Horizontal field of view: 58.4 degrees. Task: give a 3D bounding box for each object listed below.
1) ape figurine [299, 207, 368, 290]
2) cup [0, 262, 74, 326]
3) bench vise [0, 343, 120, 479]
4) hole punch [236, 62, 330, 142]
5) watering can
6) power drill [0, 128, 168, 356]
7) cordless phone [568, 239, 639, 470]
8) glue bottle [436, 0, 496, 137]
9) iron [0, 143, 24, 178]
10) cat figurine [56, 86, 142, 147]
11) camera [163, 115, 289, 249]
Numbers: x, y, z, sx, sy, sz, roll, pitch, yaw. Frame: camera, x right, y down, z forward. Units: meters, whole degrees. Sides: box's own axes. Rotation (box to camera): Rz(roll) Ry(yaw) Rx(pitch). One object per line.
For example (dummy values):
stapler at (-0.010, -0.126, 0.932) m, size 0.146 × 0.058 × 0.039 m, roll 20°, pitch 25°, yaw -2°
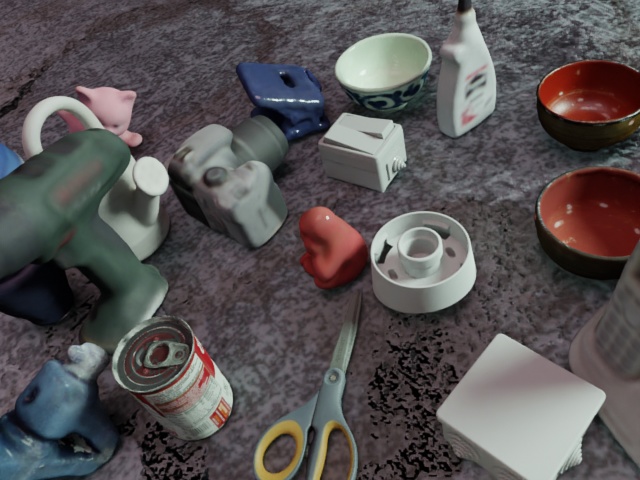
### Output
ape figurine at (0.005, 0.002, 0.560) m, size 0.076 × 0.092 × 0.078 m, roll -3°, pitch 49°, yaw 14°
cup at (-0.318, 0.044, 0.612) m, size 0.117 × 0.095 × 0.092 m, roll 16°, pitch 56°, yaw 27°
bench vise at (-0.273, 0.140, 0.431) m, size 0.121 × 0.220 × 0.208 m, roll 15°, pitch 56°, yaw 27°
hole punch at (-0.048, -0.190, 0.743) m, size 0.101 × 0.091 × 0.108 m, roll -23°, pitch 48°, yaw -5°
watering can at (-0.240, -0.068, 0.620) m, size 0.172 × 0.194 × 0.101 m, roll -9°, pitch 48°, yaw 9°
power drill at (-0.231, 0.016, 0.535) m, size 0.075 × 0.209 × 0.230 m, roll 3°, pitch 51°, yaw 18°
cordless phone at (0.240, 0.073, 0.369) m, size 0.094 × 0.185 × 0.147 m, roll -24°, pitch 48°, yaw -5°
glue bottle at (0.162, -0.202, 0.638) m, size 0.078 × 0.173 × 0.037 m, roll -39°, pitch 51°, yaw -18°
iron at (-0.454, -0.075, 0.722) m, size 0.118 × 0.142 × 0.258 m, roll -14°, pitch 48°, yaw 3°
cat figurine at (-0.300, -0.164, 0.773) m, size 0.127 × 0.118 × 0.067 m, roll 6°, pitch 52°, yaw 20°
camera at (-0.093, -0.085, 0.657) m, size 0.142 × 0.101 × 0.137 m, roll 28°, pitch 62°, yaw 34°
